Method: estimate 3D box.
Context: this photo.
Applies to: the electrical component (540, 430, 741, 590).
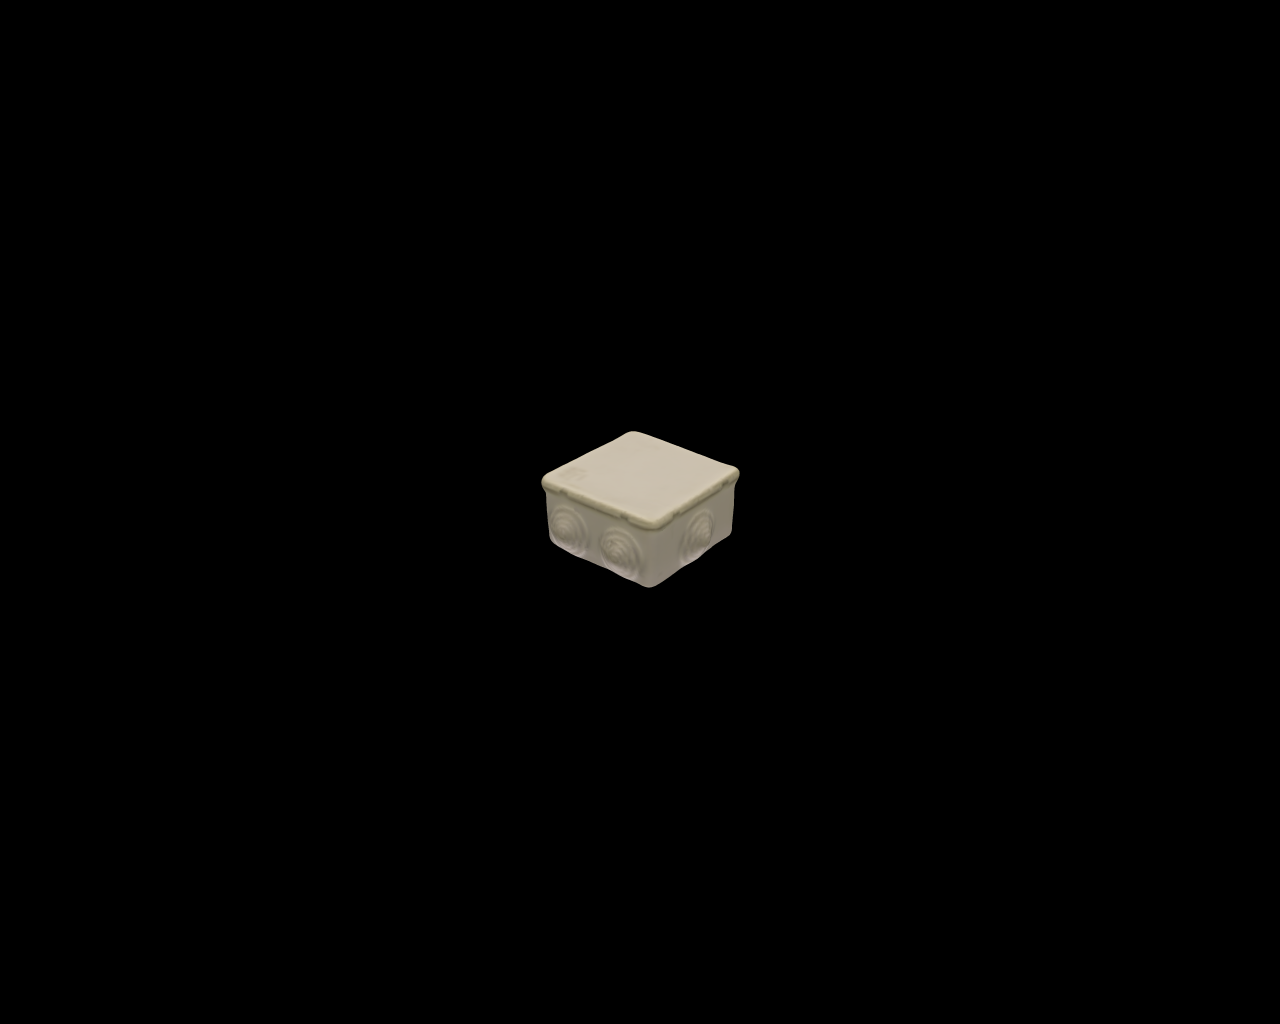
[{"bbox_3d":[0.001,-0.003,0.650,0.100,0.048,0.100,22,37,34],"label":"electrical component"}]
